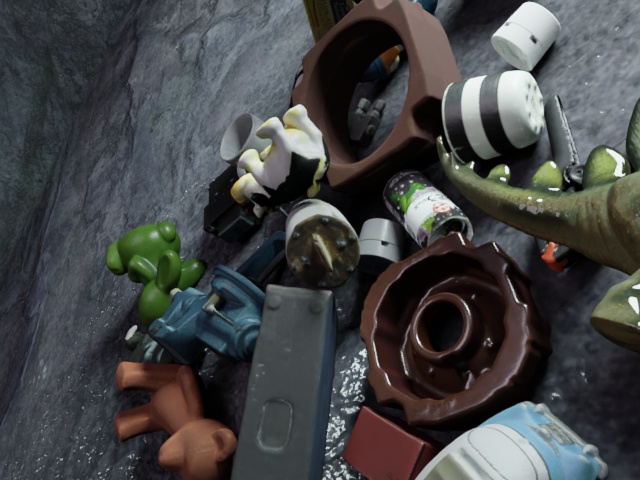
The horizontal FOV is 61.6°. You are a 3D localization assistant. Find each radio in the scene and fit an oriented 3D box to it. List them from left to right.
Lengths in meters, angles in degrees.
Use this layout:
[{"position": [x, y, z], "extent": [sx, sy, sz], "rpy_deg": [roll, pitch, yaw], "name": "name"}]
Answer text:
[{"position": [-0.029, 0.166, 0.534], "extent": [0.073, 0.131, 0.229], "rpy_deg": [3, 63, 7], "name": "radio"}]

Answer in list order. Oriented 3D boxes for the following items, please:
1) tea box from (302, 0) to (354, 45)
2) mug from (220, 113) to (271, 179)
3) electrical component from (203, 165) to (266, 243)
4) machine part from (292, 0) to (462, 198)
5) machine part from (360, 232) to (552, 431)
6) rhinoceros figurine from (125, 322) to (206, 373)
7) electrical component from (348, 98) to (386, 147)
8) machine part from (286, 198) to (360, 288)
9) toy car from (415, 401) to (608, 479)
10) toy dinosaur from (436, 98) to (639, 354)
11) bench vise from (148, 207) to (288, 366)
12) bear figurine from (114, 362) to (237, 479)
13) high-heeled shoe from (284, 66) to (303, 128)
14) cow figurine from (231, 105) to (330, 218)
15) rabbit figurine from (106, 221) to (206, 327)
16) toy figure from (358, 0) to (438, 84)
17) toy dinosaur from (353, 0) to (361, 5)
[{"position": [0.009, -0.337, 0.756], "extent": [0.068, 0.169, 0.098], "rpy_deg": [-17, 47, 7], "name": "tea box"}, {"position": [-0.088, -0.126, 0.827], "extent": [0.081, 0.107, 0.109], "rpy_deg": [-31, 50, 35], "name": "mug"}, {"position": [-0.136, -0.062, 0.883], "extent": [0.115, 0.058, 0.134], "rpy_deg": [-39, 41, 29], "name": "electrical component"}, {"position": [0.066, -0.167, 0.649], "extent": [0.201, 0.087, 0.201], "rpy_deg": [-30, 65, 42], "name": "machine part"}, {"position": [0.118, 0.083, 0.489], "extent": [0.179, 0.056, 0.179], "rpy_deg": [-27, 49, 35], "name": "machine part"}, {"position": [-0.255, 0.180, 0.845], "extent": [0.190, 0.073, 0.112], "rpy_deg": [-5, 64, 48], "name": "rhinoceros figurine"}, {"position": [0.054, -0.154, 0.751], "extent": [0.063, 0.021, 0.094], "rpy_deg": [26, 87, 53], "name": "electrical component"}, {"position": [-0.001, -0.002, 0.611], "extent": [0.079, 0.079, 0.243], "rpy_deg": [-56, 10, 6], "name": "machine part"}, {"position": [0.118, 0.190, 0.379], "extent": [0.161, 0.103, 0.109], "rpy_deg": [-56, 38, 9], "name": "toy car"}, {"position": [0.255, -0.004, 0.341], "extent": [0.472, 0.105, 0.198], "rpy_deg": [14, 70, 40], "name": "toy dinosaur"}, {"position": [-0.105, 0.066, 0.718], "extent": [0.240, 0.128, 0.224], "rpy_deg": [-50, 23, -20], "name": "bench vise"}, {"position": [-0.183, 0.244, 0.681], "extent": [0.196, 0.132, 0.120], "rpy_deg": [-136, 51, -56], "name": "bear figurine"}, {"position": [-0.035, -0.186, 0.829], "extent": [0.145, 0.086, 0.248], "rpy_deg": [15, 72, 53], "name": "high-heeled shoe"}, {"position": [-0.048, -0.076, 0.656], "extent": [0.068, 0.098, 0.167], "rpy_deg": [-34, -7, -37], "name": "cow figurine"}, {"position": [-0.275, 0.065, 0.941], "extent": [0.159, 0.121, 0.170], "rpy_deg": [-27, 66, 27], "name": "rabbit figurine"}, {"position": [0.103, -0.280, 0.745], "extent": [0.058, 0.064, 0.154], "rpy_deg": [38, 100, 26], "name": "toy figure"}, {"position": [0.081, -0.401, 0.757], "extent": [0.404, 0.131, 0.192], "rpy_deg": [85, -175, -82], "name": "toy dinosaur"}]
